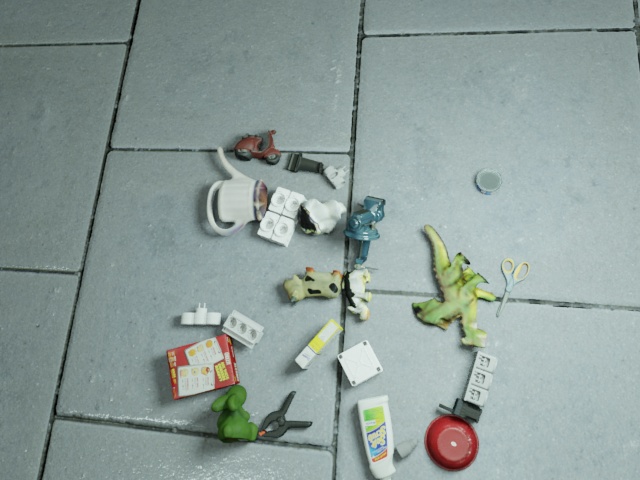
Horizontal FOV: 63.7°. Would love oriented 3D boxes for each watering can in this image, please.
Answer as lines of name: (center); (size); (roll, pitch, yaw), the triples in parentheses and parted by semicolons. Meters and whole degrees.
watering can: (-0.298, -0.183, 1.864); (0.224, 0.102, 0.352); (-1, 73, 9)

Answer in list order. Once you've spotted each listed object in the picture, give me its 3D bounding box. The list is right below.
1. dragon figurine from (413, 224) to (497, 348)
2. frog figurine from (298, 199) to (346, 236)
dragon figurine: (0.401, 0.166, 1.651); (0.242, 0.121, 0.416); (-42, 64, 4)
frog figurine: (0.005, -0.091, 1.801); (0.139, 0.120, 0.162); (46, 50, 16)
